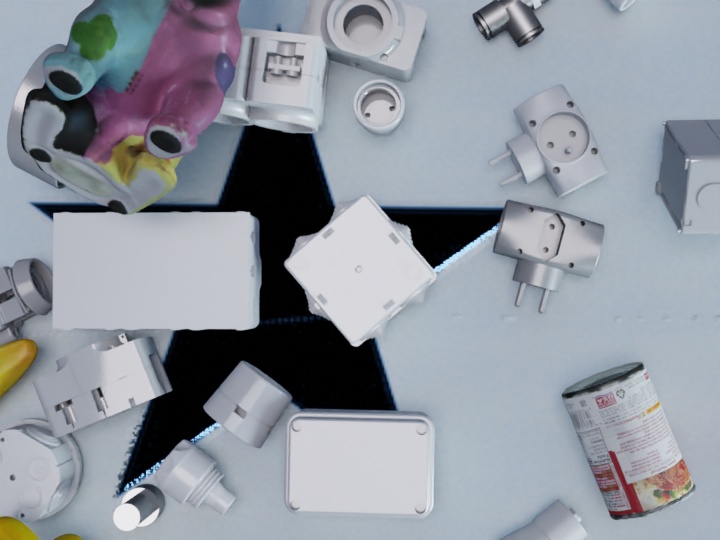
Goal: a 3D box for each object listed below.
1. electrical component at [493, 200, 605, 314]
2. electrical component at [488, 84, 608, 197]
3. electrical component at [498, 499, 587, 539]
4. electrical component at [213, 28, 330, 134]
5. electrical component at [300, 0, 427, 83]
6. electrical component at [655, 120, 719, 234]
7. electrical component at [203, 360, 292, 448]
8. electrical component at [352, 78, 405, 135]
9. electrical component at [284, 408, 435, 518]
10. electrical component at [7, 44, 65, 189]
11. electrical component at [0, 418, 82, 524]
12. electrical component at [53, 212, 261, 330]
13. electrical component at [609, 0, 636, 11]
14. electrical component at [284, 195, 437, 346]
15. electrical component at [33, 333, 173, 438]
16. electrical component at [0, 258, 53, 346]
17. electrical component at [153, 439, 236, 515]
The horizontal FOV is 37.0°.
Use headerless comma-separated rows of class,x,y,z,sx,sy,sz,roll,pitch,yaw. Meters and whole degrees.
electrical component,0.141,-0.007,0.833,0.077,0.043,0.079,15,90,3
electrical component,0.139,-0.092,0.835,0.079,0.044,0.077,-27,87,3
electrical component,0.141,0.208,0.828,0.065,0.044,0.044,-38,87,-4
electrical component,-0.104,-0.147,0.826,0.150,0.089,0.061,7,89,3
electrical component,0.003,-0.186,0.839,0.089,0.056,0.050,18,89,3
electrical component,0.262,-0.074,0.808,0.061,0.096,0.061,-1,118,3
electrical component,-0.086,0.103,0.836,0.055,0.055,0.047,36,87,3
electrical component,0.015,-0.126,0.841,0.040,0.046,0.040,0,88,3
electrical component,0.000,0.148,0.828,0.113,0.057,0.078,1,88,3
electrical component,-0.229,-0.115,0.828,0.064,0.099,0.099,34,90,-3
electrical component,-0.264,0.159,0.844,0.080,0.051,0.080,0,89,3
electrical component,-0.156,0.001,0.838,0.150,0.062,0.089,0,88,3
electrical component,0.201,-0.232,0.839,0.040,0.040,0.046,-45,81,1
electrical component,0.000,0.000,0.837,0.100,0.048,0.099,-41,87,1
electrical component,-0.202,0.087,0.844,0.089,0.050,0.055,-22,88,2
electrical component,-0.274,0.020,0.853,0.055,0.048,0.066,-25,87,10
electrical component,-0.127,0.166,0.841,0.062,0.043,0.043,37,90,2
